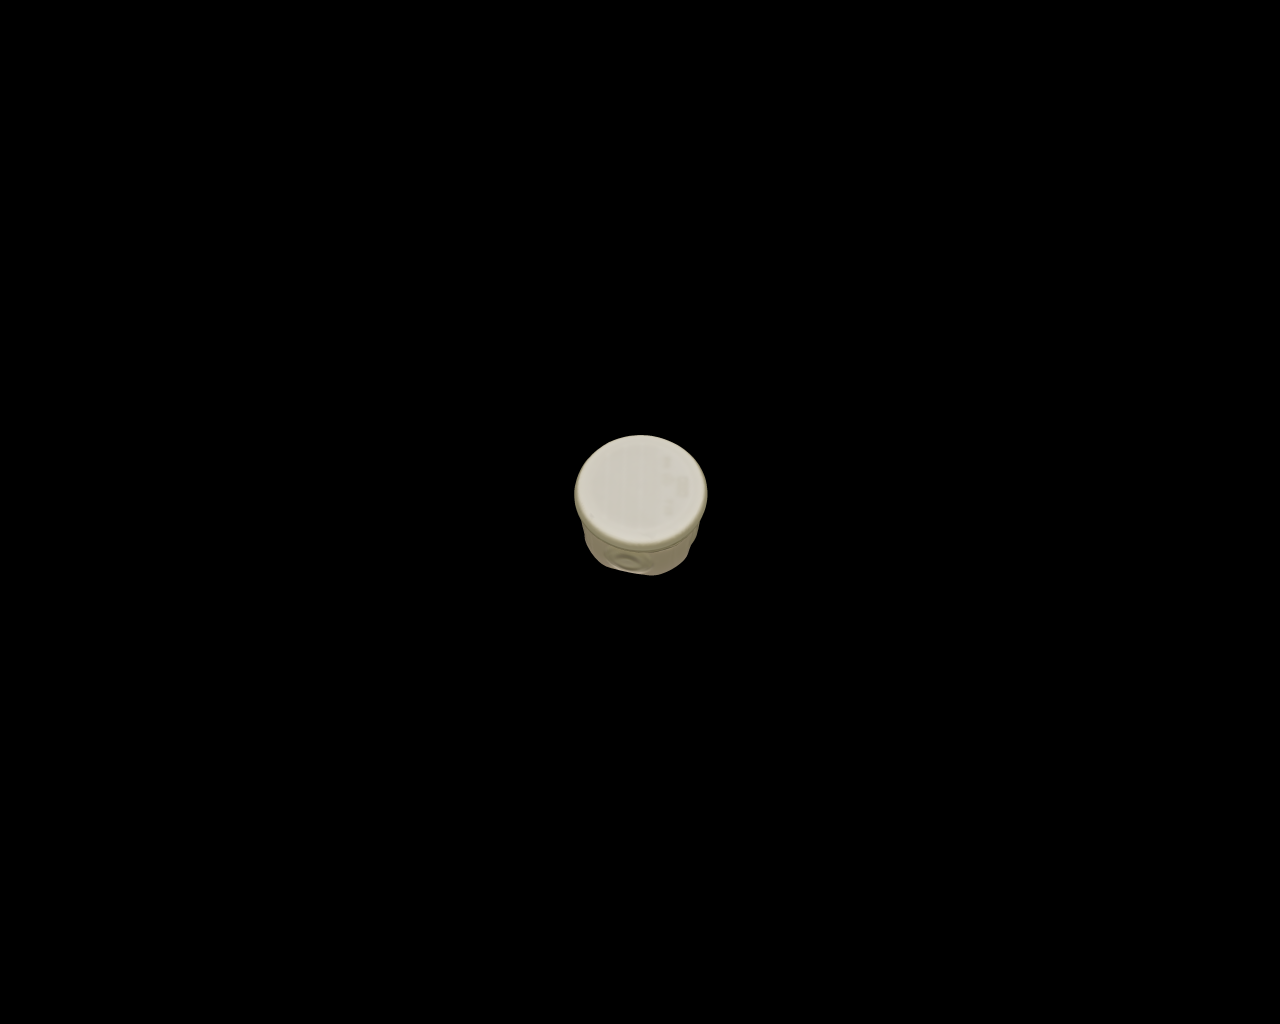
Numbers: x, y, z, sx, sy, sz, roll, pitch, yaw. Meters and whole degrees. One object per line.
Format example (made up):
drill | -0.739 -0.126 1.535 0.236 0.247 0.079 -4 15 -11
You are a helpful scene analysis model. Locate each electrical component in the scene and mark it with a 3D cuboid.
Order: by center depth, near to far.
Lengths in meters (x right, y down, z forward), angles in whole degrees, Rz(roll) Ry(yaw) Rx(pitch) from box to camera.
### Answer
electrical component | 0.001 -0.003 0.650 0.080 0.080 0.051 0 -30 0
